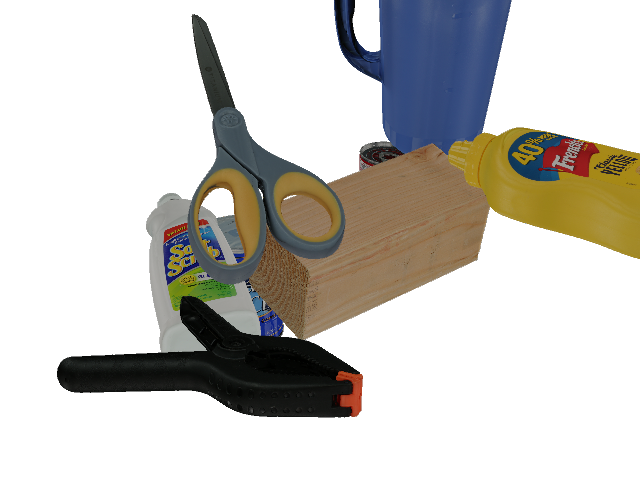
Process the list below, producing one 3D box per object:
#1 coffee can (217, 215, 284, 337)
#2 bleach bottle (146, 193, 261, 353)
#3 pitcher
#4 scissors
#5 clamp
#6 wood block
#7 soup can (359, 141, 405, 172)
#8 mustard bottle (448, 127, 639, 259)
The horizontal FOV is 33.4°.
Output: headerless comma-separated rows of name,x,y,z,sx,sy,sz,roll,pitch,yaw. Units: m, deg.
coffee can,-0.099,0.051,1.334,0.103,0.140,0.103,-2,25,1
bleach bottle,-0.141,0.029,1.120,0.102,0.068,0.251,-12,38,-14
pitcher,0.108,-0.196,1.055,0.144,0.243,0.149,-37,59,-26
scissors,-0.034,-0.059,0.624,0.096,0.201,0.016,5,-37,-6
clamp,-0.062,0.087,0.787,0.210,0.036,0.164,8,20,19
wood block,0.045,-0.002,0.980,0.205,0.090,0.091,-23,48,-28
soup can,0.076,-0.057,1.259,0.068,0.102,0.068,3,27,-2
mustard bottle,0.176,-0.040,0.753,0.192,0.058,0.096,19,37,33
